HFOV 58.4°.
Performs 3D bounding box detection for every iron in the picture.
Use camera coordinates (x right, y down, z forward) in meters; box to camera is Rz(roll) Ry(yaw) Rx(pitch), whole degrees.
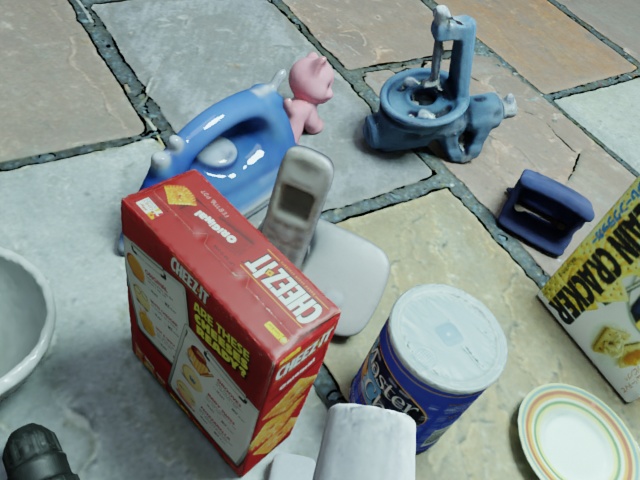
[{"bbox_3d":[-0.123,-0.094,0.643,0.118,0.141,0.259,36,50,15],"label":"iron"}]

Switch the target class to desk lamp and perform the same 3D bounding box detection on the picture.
[{"bbox_3d":[0.007,0.211,0.370,0.118,0.213,0.203,13,48,-5],"label":"desk lamp"}]

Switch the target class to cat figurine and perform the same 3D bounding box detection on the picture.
[{"bbox_3d":[-0.023,-0.196,0.775,0.067,0.118,0.128,27,48,8],"label":"cat figurine"}]

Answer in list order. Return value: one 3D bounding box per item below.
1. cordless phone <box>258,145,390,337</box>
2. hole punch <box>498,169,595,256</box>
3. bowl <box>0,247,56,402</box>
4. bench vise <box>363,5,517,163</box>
[{"bbox_3d":[0.005,0.002,0.568,0.147,0.185,0.094,21,48,2],"label":"cordless phone"},{"bbox_3d":[0.306,-0.053,0.766,0.108,0.091,0.101,31,49,11],"label":"hole punch"},{"bbox_3d":[-0.308,0.086,0.479,0.167,0.075,0.167,8,49,-9],"label":"bowl"},{"bbox_3d":[0.176,-0.214,0.779,0.208,0.220,0.121,-15,56,-26],"label":"bench vise"}]
